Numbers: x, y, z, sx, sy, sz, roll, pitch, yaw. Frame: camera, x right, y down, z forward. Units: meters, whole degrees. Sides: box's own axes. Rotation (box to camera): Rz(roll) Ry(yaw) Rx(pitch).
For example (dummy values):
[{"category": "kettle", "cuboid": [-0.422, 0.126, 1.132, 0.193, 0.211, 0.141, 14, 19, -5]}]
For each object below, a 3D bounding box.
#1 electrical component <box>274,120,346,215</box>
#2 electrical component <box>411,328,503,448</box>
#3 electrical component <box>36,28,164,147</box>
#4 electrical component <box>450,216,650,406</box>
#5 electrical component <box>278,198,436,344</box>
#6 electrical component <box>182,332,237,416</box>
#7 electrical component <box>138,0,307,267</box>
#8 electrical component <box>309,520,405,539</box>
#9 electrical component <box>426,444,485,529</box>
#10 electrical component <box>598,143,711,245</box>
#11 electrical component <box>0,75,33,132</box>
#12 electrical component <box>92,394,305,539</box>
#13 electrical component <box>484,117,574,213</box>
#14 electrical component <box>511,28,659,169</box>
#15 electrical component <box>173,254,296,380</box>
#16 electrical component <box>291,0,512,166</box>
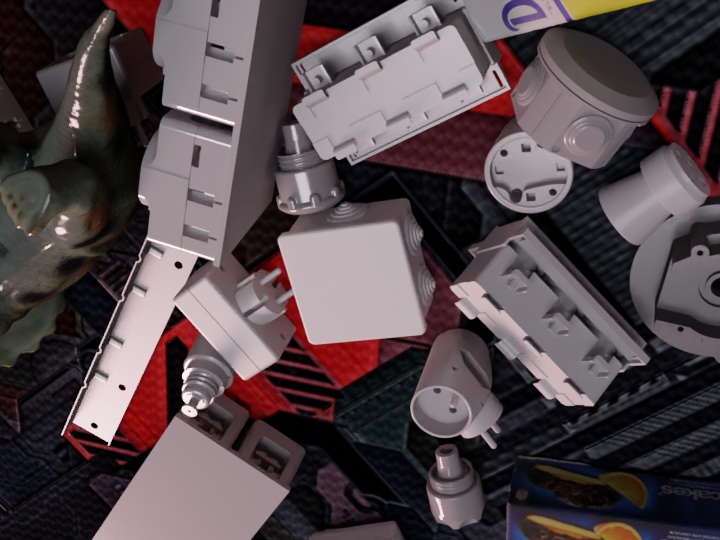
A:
[{"category": "electrical component", "cuboid": [-0.038, -0.071, 0.737, 0.048, 0.048, 0.062, -7, 108, 19]}, {"category": "electrical component", "cuboid": [0.076, 0.093, 0.772, 0.043, 0.077, 0.079, -31, 105, 28]}, {"category": "electrical component", "cuboid": [-0.172, -0.118, 0.748, 0.066, 0.047, 0.076, -13, 113, 22]}, {"category": "electrical component", "cuboid": [0.125, 0.031, 0.725, 0.121, 0.063, 0.079, 45, 161, -10]}, {"category": "electrical component", "cuboid": [0.000, 0.000, 0.761, 0.100, 0.048, 0.099, -7, 115, 19]}, {"category": "electrical component", "cuboid": [-0.116, 0.079, 0.825, 0.040, 0.078, 0.040, 10, 135, 11]}, {"category": "electrical component", "cuboid": [-0.088, -0.112, 0.692, 0.060, 0.105, 0.186, 17, 121, 7]}, {"category": "electrical component", "cuboid": [0.006, 0.248, 0.887, 0.096, 0.061, 0.061, -14, 113, 22]}, {"category": "electrical component", "cuboid": [0.072, 0.165, 0.833, 0.043, 0.043, 0.062, -4, 115, 19]}, {"category": "electrical component", "cuboid": [0.187, -0.048, 0.682, 0.055, 0.045, 0.045, -37, 103, 29]}, {"category": "electrical component", "cuboid": [-0.332, -0.100, 0.796, 0.150, 0.061, 0.089, -19, 111, 24]}, {"category": "electrical component", "cuboid": [-0.137, 0.191, 0.898, 0.105, 0.060, 0.186, 34, 122, -4]}, {"category": "electrical component", "cuboid": [0.111, -0.071, 0.690, 0.055, 0.047, 0.055, 7, 119, 13]}, {"category": "electrical component", "cuboid": [0.134, -0.104, 0.648, 0.080, 0.080, 0.051, 32, 127, -2]}, {"category": "electrical component", "cuboid": [-0.079, 0.025, 0.798, 0.076, 0.047, 0.083, -33, 105, 28]}, {"category": "electrical component", "cuboid": [0.022, -0.119, 0.681, 0.121, 0.063, 0.078, -23, 109, 26]}]
